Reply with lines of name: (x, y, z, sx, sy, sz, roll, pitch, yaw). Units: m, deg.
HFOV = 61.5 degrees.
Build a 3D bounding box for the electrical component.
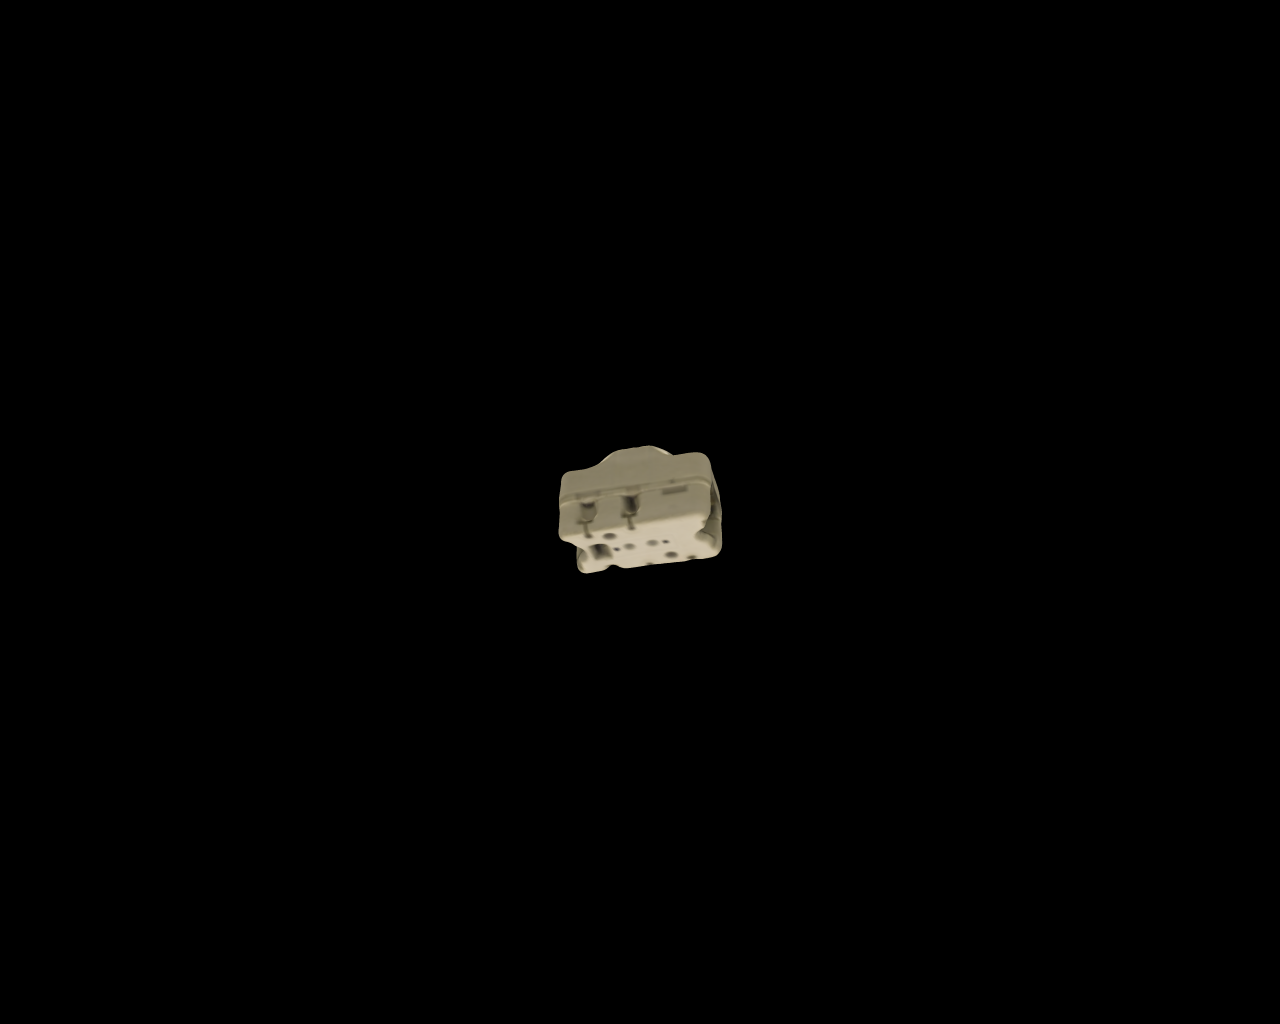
electrical component: (0.001, -0.003, 0.650, 0.089, 0.056, 0.050, -8, -36, 11)
